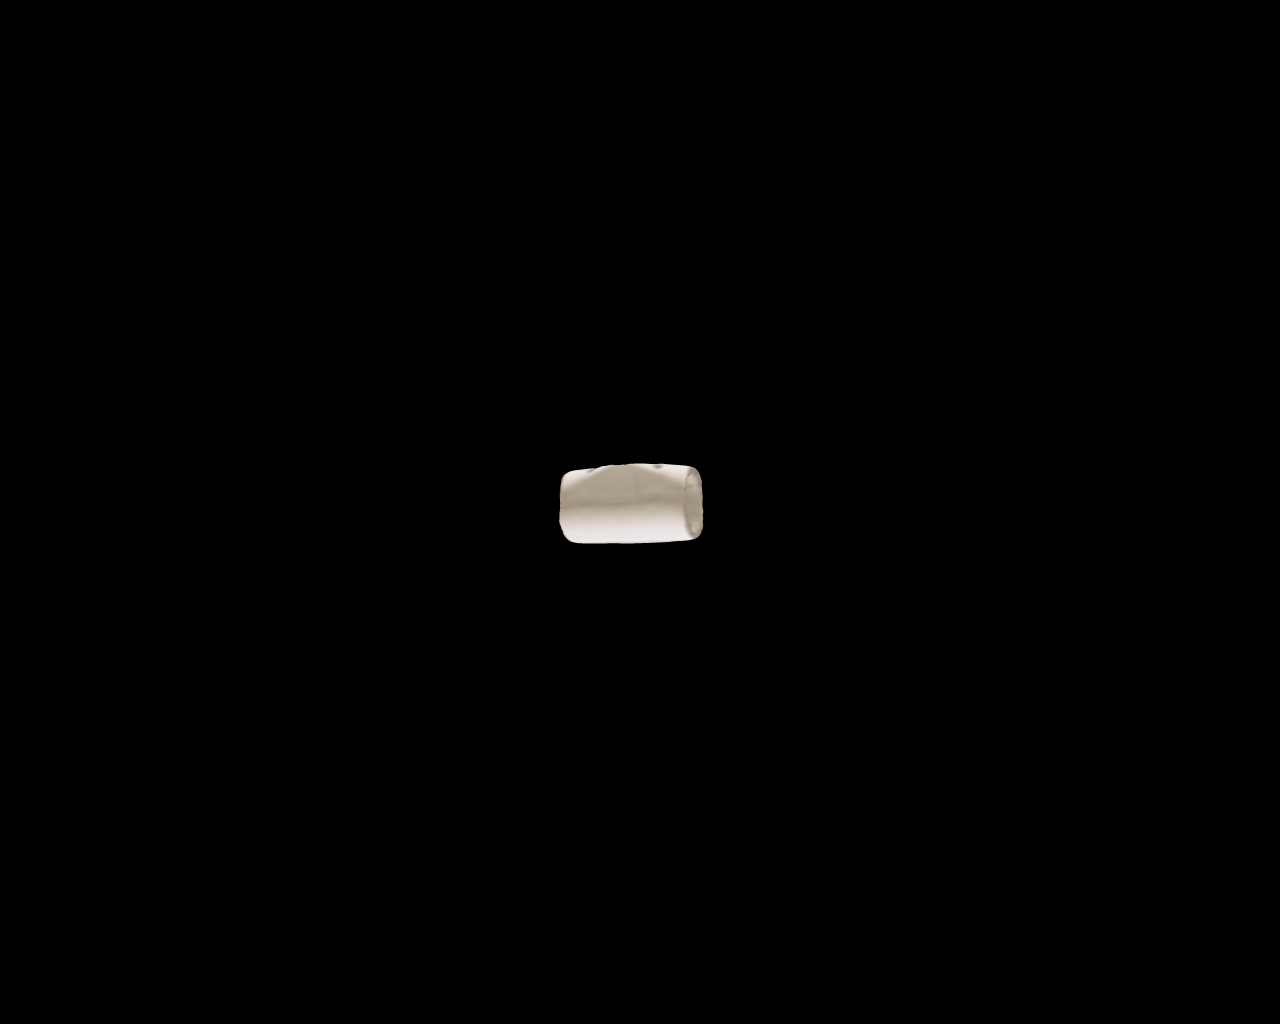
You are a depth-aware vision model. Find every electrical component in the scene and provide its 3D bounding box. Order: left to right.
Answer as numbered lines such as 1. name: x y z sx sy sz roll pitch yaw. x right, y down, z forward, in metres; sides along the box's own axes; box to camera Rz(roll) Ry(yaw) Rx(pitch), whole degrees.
1. electrical component: 0.001 -0.003 0.650 0.077 0.044 0.079 -2 -7 18
